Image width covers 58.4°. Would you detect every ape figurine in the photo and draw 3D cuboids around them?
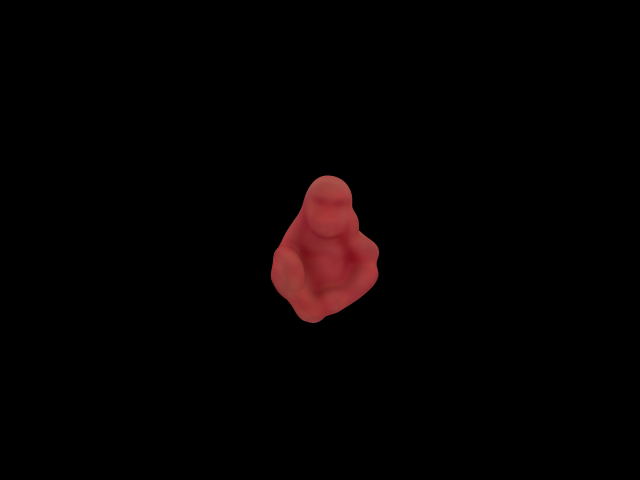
[{"bbox_3d":[0.004,0.001,0.400,0.078,0.092,0.076,-2,14,-7],"label":"ape figurine"}]
